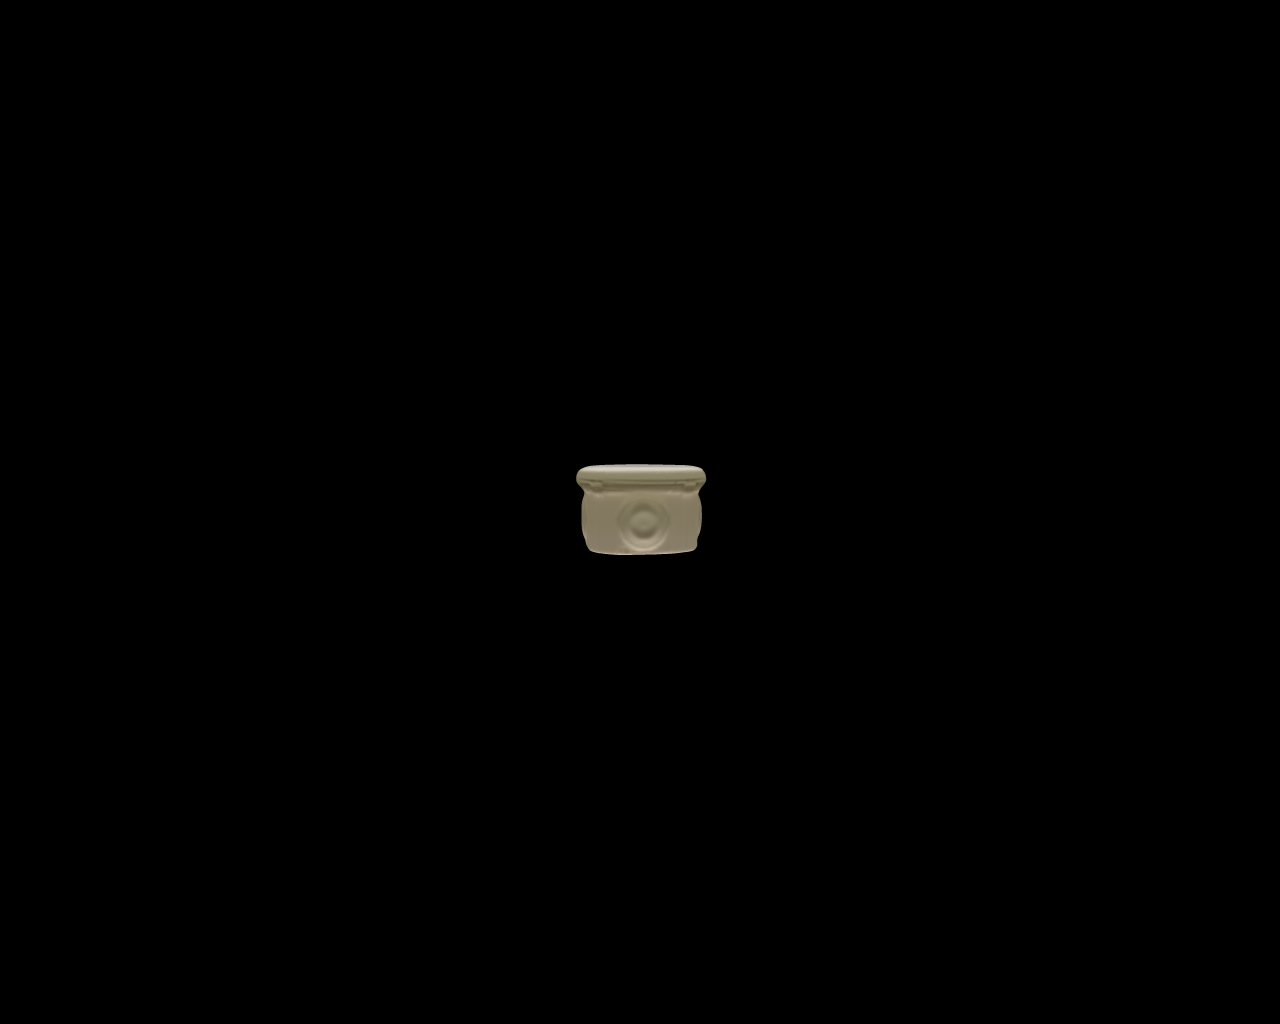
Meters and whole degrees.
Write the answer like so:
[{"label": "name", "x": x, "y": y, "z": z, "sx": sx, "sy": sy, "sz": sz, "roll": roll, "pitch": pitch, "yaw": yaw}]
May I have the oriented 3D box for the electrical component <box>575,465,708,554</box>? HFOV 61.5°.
[{"label": "electrical component", "x": 0.001, "y": -0.003, "z": 0.650, "sx": 0.080, "sy": 0.051, "sz": 0.080, "roll": 0, "pitch": 4, "yaw": 0}]
